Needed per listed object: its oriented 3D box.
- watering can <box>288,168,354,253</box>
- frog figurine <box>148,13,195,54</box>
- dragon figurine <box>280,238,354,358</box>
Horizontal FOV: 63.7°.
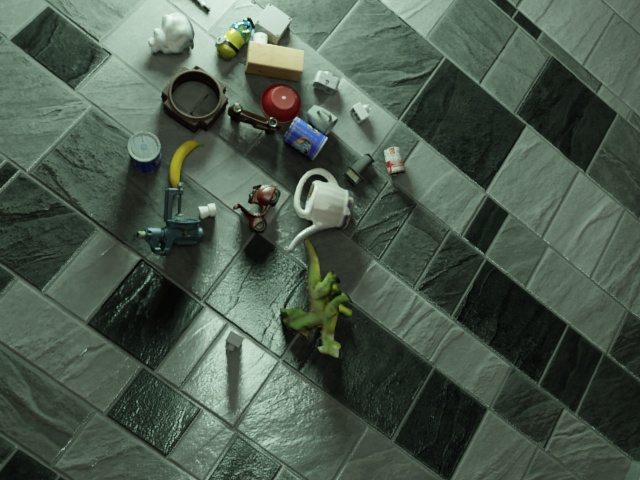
[{"bbox_3d":[0.006,-0.094,1.871,0.224,0.102,0.353,16,70,-13],"label":"watering can"},{"bbox_3d":[-0.535,-0.736,1.841,0.161,0.123,0.136,-22,107,-29],"label":"frog figurine"},{"bbox_3d":[-0.029,0.223,1.819,0.244,0.121,0.413,-32,81,-10],"label":"dragon figurine"}]
